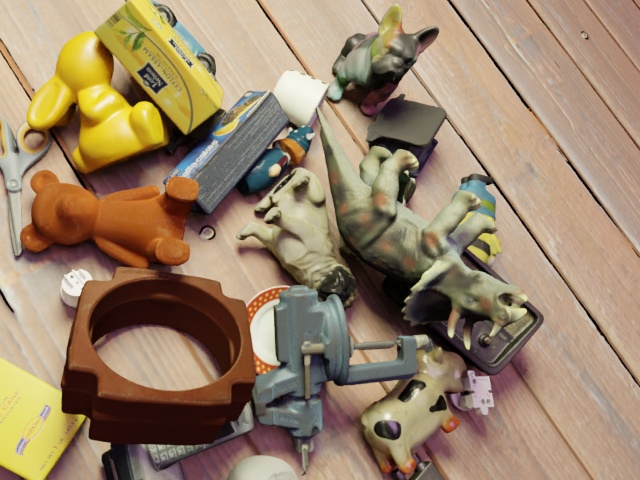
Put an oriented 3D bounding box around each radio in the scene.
[{"bbox_3d":[0.218,0.095,0.844,0.229,0.073,0.131,40,86,-3],"label":"radio"}]

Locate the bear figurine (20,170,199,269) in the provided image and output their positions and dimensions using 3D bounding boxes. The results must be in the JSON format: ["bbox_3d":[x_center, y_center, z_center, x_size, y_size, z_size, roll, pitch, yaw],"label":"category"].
[{"bbox_3d":[-0.267,-0.031,0.680,0.196,0.132,0.120,15,74,-25],"label":"bear figurine"}]

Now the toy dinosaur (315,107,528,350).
[{"bbox_3d":[0.106,-0.013,0.761,0.405,0.131,0.192,35,87,20],"label":"toy dinosaur"}]

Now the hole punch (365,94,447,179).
[{"bbox_3d":[0.154,-0.184,0.962,0.116,0.092,0.142,23,60,20],"label":"hole punch"}]

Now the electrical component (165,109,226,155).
[{"bbox_3d":[-0.179,-0.158,0.821,0.078,0.045,0.102,12,58,12],"label":"electrical component"}]

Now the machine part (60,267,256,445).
[{"bbox_3d":[-0.185,0.131,0.626,0.201,0.087,0.201,9,34,-21],"label":"machine part"}]

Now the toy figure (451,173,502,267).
[{"bbox_3d":[0.261,-0.027,0.936,0.089,0.082,0.180,6,73,0],"label":"toy figure"}]

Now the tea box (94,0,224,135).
[{"bbox_3d":[-0.211,-0.238,0.731,0.169,0.068,0.098,50,12,-27],"label":"tea box"}]

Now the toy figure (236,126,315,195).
[{"bbox_3d":[-0.067,-0.128,0.845,0.064,0.057,0.154,41,62,19],"label":"toy figure"}]

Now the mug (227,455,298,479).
[{"bbox_3d":[-0.073,0.301,0.638,0.109,0.107,0.081,-8,72,-28],"label":"mug"}]

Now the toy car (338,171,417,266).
[{"bbox_3d":[0.097,-0.049,0.889,0.073,0.056,0.202,32,59,-2],"label":"toy car"}]

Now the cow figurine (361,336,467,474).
[{"bbox_3d":[0.139,0.227,0.779,0.195,0.085,0.127,-31,90,-29],"label":"cow figurine"}]

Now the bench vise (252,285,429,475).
[{"bbox_3d":[0.030,0.168,0.711,0.241,0.129,0.223,-3,82,-12],"label":"bench vise"}]

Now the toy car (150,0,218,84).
[{"bbox_3d":[-0.235,-0.273,0.818,0.103,0.109,0.161,-44,103,-8],"label":"toy car"}]

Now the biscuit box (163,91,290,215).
[{"bbox_3d":[-0.133,-0.130,0.781,0.202,0.059,0.062,-53,132,-21],"label":"biscuit box"}]

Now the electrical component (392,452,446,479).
[{"bbox_3d":[0.147,0.351,0.762,0.063,0.021,0.094,-36,87,-31],"label":"electrical component"}]

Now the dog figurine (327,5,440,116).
[{"bbox_3d":[0.110,-0.320,0.912,0.108,0.219,0.191,25,62,-16],"label":"dog figurine"}]

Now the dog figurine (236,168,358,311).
[{"bbox_3d":[-0.005,0.000,0.811,0.190,0.121,0.172,44,61,-18],"label":"dog figurine"}]

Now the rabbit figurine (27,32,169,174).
[{"bbox_3d":[-0.302,-0.186,0.727,0.162,0.122,0.173,-16,106,3],"label":"rabbit figurine"}]

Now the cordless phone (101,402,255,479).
[{"bbox_3d":[-0.149,0.271,0.639,0.184,0.089,0.146,-9,72,-40],"label":"cordless phone"}]
